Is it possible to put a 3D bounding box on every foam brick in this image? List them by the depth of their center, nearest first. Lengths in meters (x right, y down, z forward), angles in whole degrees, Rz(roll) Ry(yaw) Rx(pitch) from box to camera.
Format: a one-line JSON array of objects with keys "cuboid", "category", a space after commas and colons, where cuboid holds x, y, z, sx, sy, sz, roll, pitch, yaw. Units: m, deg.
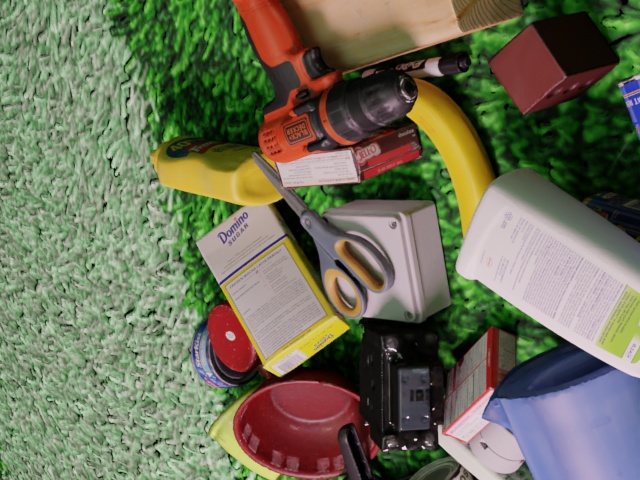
[{"cuboid": [0.181, -0.137, 0.823, 0.053, 0.078, 0.051, -42, 74, 48], "category": "foam brick"}]

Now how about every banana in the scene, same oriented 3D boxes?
[{"cuboid": [0.115, -0.072, 0.946, 0.070, 0.037, 0.198, -35, 86, 34], "category": "banana"}]

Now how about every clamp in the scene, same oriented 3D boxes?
[{"cuboid": [0.050, 0.264, 1.143, 0.120, 0.039, 0.172, 35, 131, 5], "category": "clamp"}]

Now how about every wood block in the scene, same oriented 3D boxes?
[{"cuboid": [0.058, -0.202, 0.916, 0.207, 0.090, 0.090, -9, 101, 48], "category": "wood block"}]

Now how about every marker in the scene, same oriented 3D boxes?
[{"cuboid": [0.086, -0.152, 0.961, 0.121, 0.020, 0.020, -2, 105, 47], "category": "marker"}]

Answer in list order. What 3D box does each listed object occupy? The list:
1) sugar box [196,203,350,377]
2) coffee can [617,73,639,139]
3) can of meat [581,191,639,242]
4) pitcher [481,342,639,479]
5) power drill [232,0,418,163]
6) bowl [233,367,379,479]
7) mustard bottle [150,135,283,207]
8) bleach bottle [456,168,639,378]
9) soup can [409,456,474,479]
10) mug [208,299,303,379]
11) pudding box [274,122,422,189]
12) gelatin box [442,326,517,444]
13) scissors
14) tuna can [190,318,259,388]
[{"cuboid": [-0.051, 0.046, 1.116, 0.093, 0.048, 0.176, -36, 56, 7], "category": "sugar box"}, {"cuboid": [0.278, -0.062, 0.733, 0.103, 0.102, 0.140, -20, 92, 49], "category": "coffee can"}, {"cuboid": [0.246, 0.018, 0.837, 0.084, 0.057, 0.102, 21, 121, 43], "category": "can of meat"}, {"cuboid": [0.254, 0.200, 0.865, 0.149, 0.144, 0.243, -16, 99, 61], "category": "pitcher"}, {"cuboid": [-0.011, -0.166, 0.892, 0.185, 0.057, 0.187, -16, 96, 49], "category": "power drill"}, {"cuboid": [-0.011, 0.187, 1.148, 0.162, 0.055, 0.162, 2, 131, 2], "category": "bowl"}, {"cuboid": [-0.119, -0.079, 1.153, 0.192, 0.096, 0.058, 13, 115, 43], "category": "mustard bottle"}, {"cuboid": [0.219, 0.051, 0.788, 0.251, 0.067, 0.103, 40, 133, 30], "category": "bleach bottle"}, {"cuboid": [0.135, 0.270, 1.038, 0.069, 0.068, 0.102, -24, 102, 49], "category": "soup can"}, {"cuboid": [-0.064, 0.106, 1.185, 0.117, 0.081, 0.093, 59, 138, 10], "category": "mug"}, {"cuboid": [0.025, -0.079, 1.004, 0.114, 0.089, 0.039, -4, 104, 48], "category": "pudding box"}, {"cuboid": [0.147, 0.134, 0.980, 0.030, 0.073, 0.089, 23, 134, -11], "category": "gelatin box"}, {"cuboid": [-0.007, 0.001, 1.041, 0.202, 0.016, 0.096, 37, 131, 31], "category": "scissors"}, {"cuboid": [-0.106, 0.129, 1.236, 0.034, 0.085, 0.086, -10, 99, 47], "category": "tuna can"}]
